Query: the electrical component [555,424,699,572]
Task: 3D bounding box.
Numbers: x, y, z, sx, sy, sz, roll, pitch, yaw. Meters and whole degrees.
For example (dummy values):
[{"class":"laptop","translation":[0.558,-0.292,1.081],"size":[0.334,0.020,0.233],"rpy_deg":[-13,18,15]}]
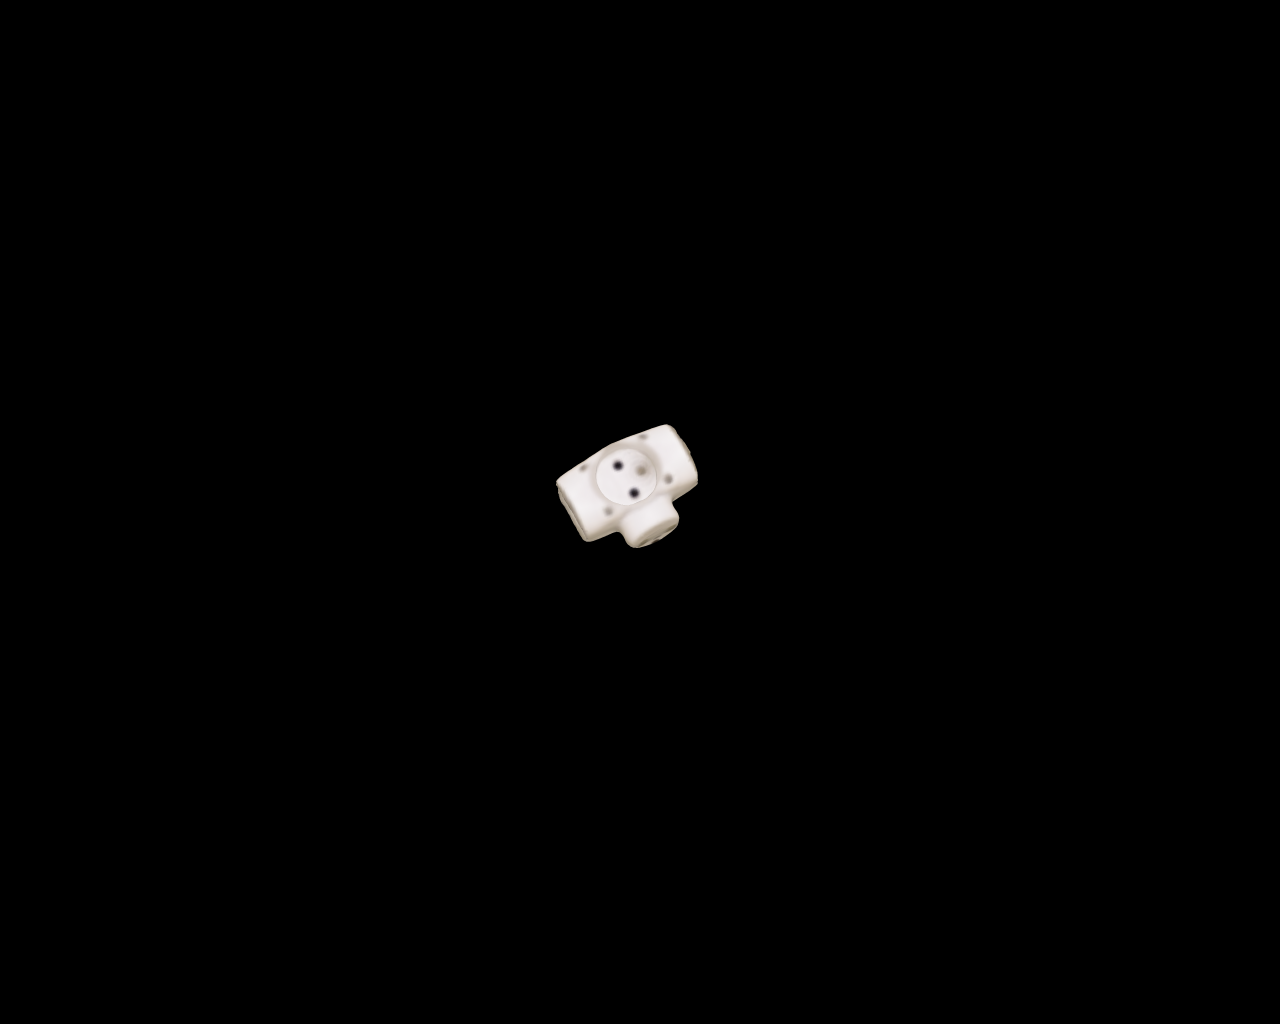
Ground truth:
[{"class":"electrical component","translation":[0.001,-0.003,0.650],"size":[0.077,0.079,0.044],"rpy_deg":[-27,-14,-7]}]
